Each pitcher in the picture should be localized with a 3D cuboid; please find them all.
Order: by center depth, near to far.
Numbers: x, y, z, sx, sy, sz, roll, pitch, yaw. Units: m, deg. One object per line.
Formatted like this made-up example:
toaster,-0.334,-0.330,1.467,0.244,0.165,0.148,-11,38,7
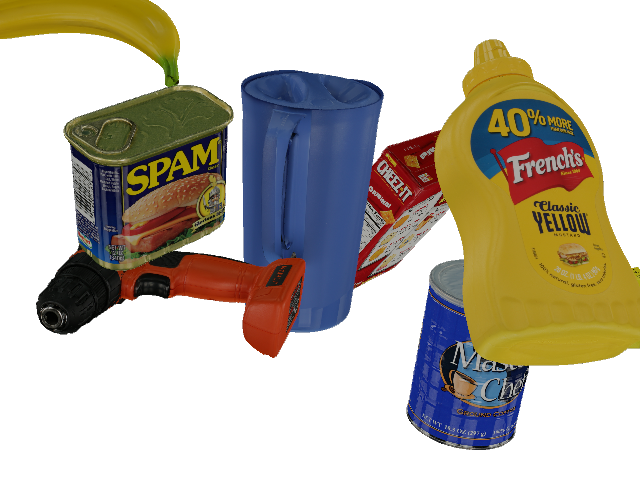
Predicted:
pitcher,-0.019,-0.034,1.029,0.149,0.243,0.145,-9,27,-28

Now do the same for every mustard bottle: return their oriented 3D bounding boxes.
mustard bottle,0.113,-0.029,0.591,0.096,0.191,0.058,1,-27,-20

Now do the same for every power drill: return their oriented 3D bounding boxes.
power drill,-0.115,0.040,0.862,0.188,0.057,0.184,13,24,8

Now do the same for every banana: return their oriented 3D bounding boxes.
banana,-0.188,-0.173,0.849,0.198,0.069,0.037,15,-38,18

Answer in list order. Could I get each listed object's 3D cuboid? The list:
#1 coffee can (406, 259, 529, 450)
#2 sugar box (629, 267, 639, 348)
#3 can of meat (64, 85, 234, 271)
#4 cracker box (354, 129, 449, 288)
coffee can,0.138,0.101,0.960,0.103,0.140,0.103,6,22,-3
sugar box,0.294,0.079,1.270,0.176,0.093,0.048,0,18,-4
can of meat,-0.105,-0.039,0.666,0.101,0.084,0.058,-25,46,-35
cracker box,0.081,-0.033,1.251,0.163,0.072,0.214,-23,-22,-50
